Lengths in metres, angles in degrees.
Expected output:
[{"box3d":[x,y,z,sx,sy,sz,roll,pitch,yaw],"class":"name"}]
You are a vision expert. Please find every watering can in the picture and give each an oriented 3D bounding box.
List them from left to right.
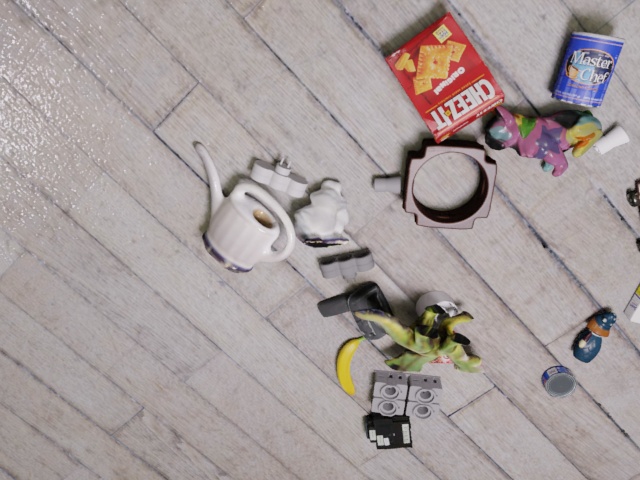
[{"box3d":[-0.216,-0.060,1.269,0.349,0.221,0.105,42,25,6],"class":"watering can"}]

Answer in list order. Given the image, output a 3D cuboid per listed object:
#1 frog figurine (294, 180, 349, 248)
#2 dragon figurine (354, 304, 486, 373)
[{"box3d":[0.004,-0.063,1.258,0.137,0.161,0.121,-1,-13,-5],"class":"frog figurine"},{"box3d":[0.245,0.273,1.306,0.410,0.237,0.125,13,40,-11],"class":"dragon figurine"}]
